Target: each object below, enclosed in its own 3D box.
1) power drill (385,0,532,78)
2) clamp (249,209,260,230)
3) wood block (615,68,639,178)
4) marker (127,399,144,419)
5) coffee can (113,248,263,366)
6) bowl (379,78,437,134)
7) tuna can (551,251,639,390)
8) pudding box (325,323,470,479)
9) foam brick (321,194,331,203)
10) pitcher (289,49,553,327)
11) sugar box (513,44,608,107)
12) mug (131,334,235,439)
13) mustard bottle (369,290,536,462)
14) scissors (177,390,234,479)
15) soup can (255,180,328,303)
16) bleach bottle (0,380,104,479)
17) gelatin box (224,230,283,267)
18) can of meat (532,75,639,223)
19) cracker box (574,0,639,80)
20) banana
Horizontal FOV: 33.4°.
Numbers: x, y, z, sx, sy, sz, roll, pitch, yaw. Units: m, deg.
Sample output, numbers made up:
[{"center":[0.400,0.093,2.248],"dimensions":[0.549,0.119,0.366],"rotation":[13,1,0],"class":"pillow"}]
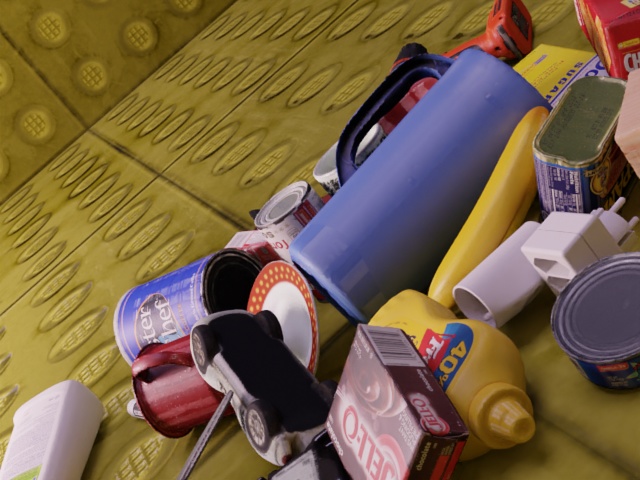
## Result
[{"center":[0.161,-0.220,1.271],"dimensions":[0.188,0.057,0.184],"rotation":[-32,26,28],"class":"power drill"},{"center":[-0.070,0.006,1.220],"dimensions":[0.120,0.039,0.172],"rotation":[-49,23,-22],"class":"clamp"},{"center":[0.313,-0.096,0.703],"dimensions":[0.207,0.090,0.090],"rotation":[-22,27,37],"class":"wood block"},{"center":[-0.160,0.173,1.062],"dimensions":[0.020,0.020,0.121],"rotation":[-49,23,-24],"class":"marker"},{"center":[-0.126,0.076,1.082],"dimensions":[0.141,0.102,0.102],"rotation":[-22,27,39],"class":"coffee can"},{"center":[0.121,-0.124,1.138],"dimensions":[0.162,0.055,0.162],"rotation":[-34,21,15],"class":"bowl"},{"center":[0.191,0.050,0.666],"dimensions":[0.086,0.033,0.086],"rotation":[-26,36,20],"class":"tuna can"},{"center":[0.046,0.122,0.685],"dimensions":[0.113,0.039,0.090],"rotation":[-118,40,-54],"class":"pudding box"},{"center":[0.002,-0.008,1.108],"dimensions":[0.078,0.053,0.051],"rotation":[-22,27,38],"class":"foam brick"},{"center":[0.084,-0.044,0.925],"dimensions":[0.243,0.145,0.149],"rotation":[-45,21,-5],"class":"pitcher"},{"center":[0.224,-0.135,0.997],"dimensions":[0.093,0.048,0.176],"rotation":[-41,19,-4],"class":"sugar box"},{"center":[-0.118,0.122,0.967],"dimensions":[0.082,0.117,0.093],"rotation":[-22,57,28],"class":"mug"},{"center":[0.088,0.098,0.728],"dimensions":[0.096,0.058,0.192],"rotation":[-59,24,-3],"class":"mustard bottle"},{"center":[-0.118,0.213,0.808],"dimensions":[0.202,0.016,0.096],"rotation":[-57,14,20],"class":"scissors"},{"center":[-0.007,0.001,1.032],"dimensions":[0.068,0.102,0.068],"rotation":[-34,22,15],"class":"soup can"},{"center":[-0.286,0.249,1.062],"dimensions":[0.103,0.068,0.250],"rotation":[-33,24,19],"class":"bleach bottle"},{"center":[-0.049,0.024,1.099],"dimensions":[0.030,0.073,0.089],"rotation":[-50,23,-25],"class":"gelatin box"},{"center":[0.202,-0.063,0.807],"dimensions":[0.058,0.084,0.102],"rotation":[16,55,31],"class":"can of meat"},{"center":[0.309,-0.207,0.905],"dimensions":[0.164,0.072,0.213],"rotation":[-15,27,11],"class":"cracker box"},{"center":[0.132,-0.017,0.835],"dimensions":[0.198,0.037,0.070],"rotation":[-59,18,5],"class":"banana"}]
